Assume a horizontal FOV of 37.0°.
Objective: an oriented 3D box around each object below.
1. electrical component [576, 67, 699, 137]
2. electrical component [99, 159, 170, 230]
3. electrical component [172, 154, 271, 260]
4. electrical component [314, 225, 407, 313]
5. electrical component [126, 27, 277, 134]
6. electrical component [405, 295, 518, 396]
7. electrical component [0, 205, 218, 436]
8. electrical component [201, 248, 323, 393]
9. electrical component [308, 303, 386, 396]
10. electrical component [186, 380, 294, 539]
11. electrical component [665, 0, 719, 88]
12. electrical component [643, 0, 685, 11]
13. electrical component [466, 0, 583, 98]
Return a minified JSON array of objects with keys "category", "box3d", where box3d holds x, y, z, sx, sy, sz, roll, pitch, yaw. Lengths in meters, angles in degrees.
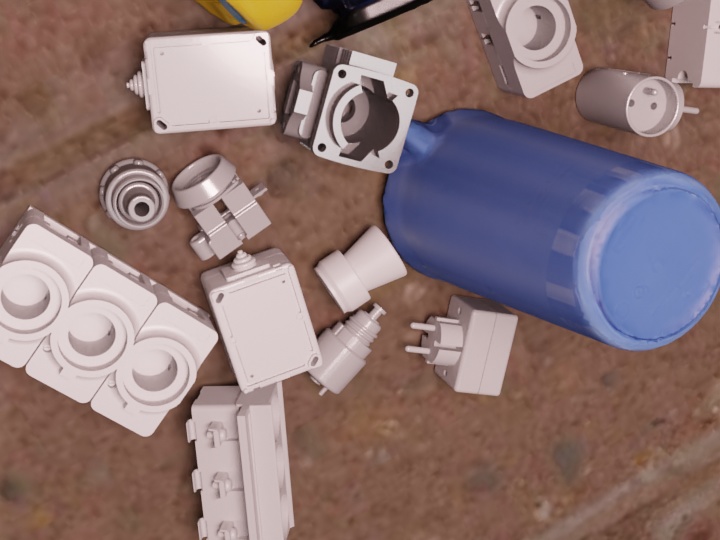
[{"category":"electrical component","box3d":[0.215,-0.124,0.805,0.079,0.077,0.043,4,104,-18]},{"category":"electrical component","box3d":[-0.150,-0.047,0.724,0.048,0.062,0.048,-5,106,-16]},{"category":"electrical component","box3d":[-0.099,-0.047,0.750,0.066,0.048,0.055,-36,120,-5]},{"category":"electrical component","box3d":[0.000,0.000,0.793,0.055,0.045,0.045,-34,112,-4]},{"category":"electrical component","box3d":[-0.107,-0.128,0.718,0.096,0.061,0.061,-5,107,-7]},{"category":"electrical component","box3d":[0.072,0.056,0.830,0.077,0.047,0.065,8,102,-19]},{"category":"electrical component","box3d":[-0.185,0.037,0.738,0.150,0.062,0.089,34,94,-23]},{"category":"electrical component","box3d":[-0.073,0.028,0.769,0.062,0.061,0.096,-20,110,-10]},{"category":"electrical component","box3d":[-0.011,0.057,0.809,0.040,0.040,0.078,42,90,-23]},{"category":"electrical component","box3d":[-0.088,0.147,0.797,0.063,0.078,0.121,-2,107,7]},{"category":"electrical component","box3d":[0.275,-0.186,0.820,0.056,0.050,0.089,-2,106,-16]},{"category":"electrical component","box3d":[0.222,-0.246,0.759,0.060,0.108,0.108,34,94,-17]},{"category":"electrical component","box3d":[0.118,-0.175,0.772,0.050,0.056,0.089,-27,111,-8]}]
